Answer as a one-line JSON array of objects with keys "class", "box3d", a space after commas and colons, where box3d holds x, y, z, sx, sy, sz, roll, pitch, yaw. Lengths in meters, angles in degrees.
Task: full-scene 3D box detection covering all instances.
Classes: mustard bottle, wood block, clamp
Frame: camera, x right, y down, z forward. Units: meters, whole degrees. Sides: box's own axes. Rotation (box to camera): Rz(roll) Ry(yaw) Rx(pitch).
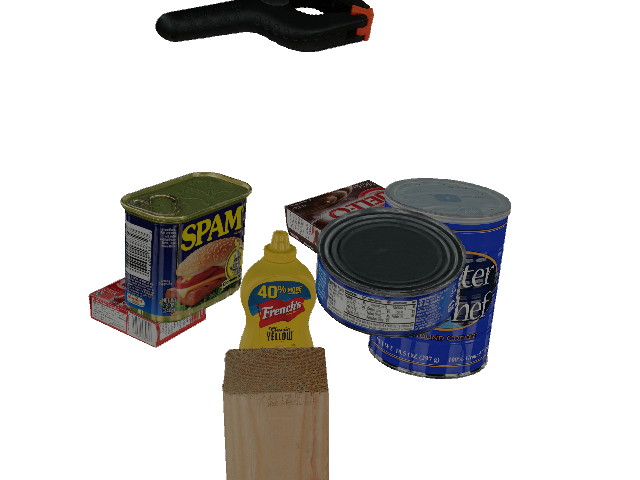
[{"class": "mustard bottle", "box3d": [-0.053, 0.079, 1.351, 0.096, 0.192, 0.058, 0, 21, -9]}, {"class": "wood block", "box3d": [-0.038, 0.207, 0.946, 0.090, 0.206, 0.091, -1, 19, -3]}, {"class": "clamp", "box3d": [-0.042, -0.202, 0.870, 0.171, 0.120, 0.039, 7, -27, -6]}]

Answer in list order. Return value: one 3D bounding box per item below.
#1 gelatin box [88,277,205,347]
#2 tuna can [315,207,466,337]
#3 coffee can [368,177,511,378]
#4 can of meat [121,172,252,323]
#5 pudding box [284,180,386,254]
[{"class": "gelatin box", "box3d": [-0.166, 0.063, 1.028, 0.089, 0.030, 0.073, 20, 29, 29]}, {"class": "tuna can", "box3d": [0.040, 0.018, 0.617, 0.086, 0.034, 0.086, 2, 35, -2]}, {"class": "coffee can", "box3d": [0.097, 0.029, 0.886, 0.103, 0.140, 0.103, 4, 19, -2]}, {"class": "can of meat", "box3d": [-0.099, 0.004, 0.787, 0.058, 0.084, 0.101, 19, 26, 30]}, {"class": "pudding box", "box3d": [0.032, -0.022, 1.128, 0.113, 0.039, 0.090, -21, 29, -25]}]
